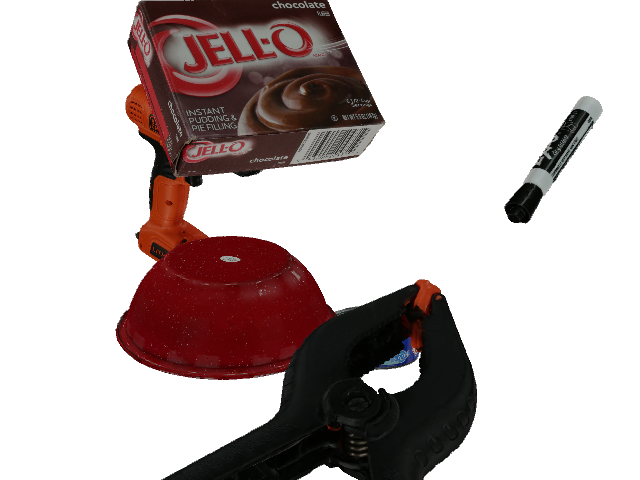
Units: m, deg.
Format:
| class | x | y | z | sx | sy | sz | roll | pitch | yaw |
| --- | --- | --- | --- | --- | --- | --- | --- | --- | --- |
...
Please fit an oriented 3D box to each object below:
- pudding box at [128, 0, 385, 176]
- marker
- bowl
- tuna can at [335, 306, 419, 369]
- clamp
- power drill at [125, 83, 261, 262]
| class | x | y | z | sx | sy | sz | roll | pitch | yaw |
| --- | --- | --- | --- | --- | --- | --- | --- | --- | --- |
| pudding box | -0.035 | -0.083 | 0.558 | 0.113 | 0.090 | 0.039 | -7 | -29 | -30 |
| marker | 0.160 | -0.055 | 0.733 | 0.020 | 0.020 | 0.121 | 0 | 43 | 48 |
| bowl | -0.066 | 0.038 | 0.765 | 0.162 | 0.055 | 0.162 | 1 | 21 | -1 |
| tuna can | 0.048 | 0.088 | 0.975 | 0.086 | 0.034 | 0.086 | 1 | 14 | 0 |
| clamp | 0.020 | 0.082 | 0.414 | 0.120 | 0.039 | 0.171 | 28 | 50 | 21 |
| power drill | -0.128 | -0.053 | 1.092 | 0.185 | 0.188 | 0.057 | 30 | 38 | 34 |
